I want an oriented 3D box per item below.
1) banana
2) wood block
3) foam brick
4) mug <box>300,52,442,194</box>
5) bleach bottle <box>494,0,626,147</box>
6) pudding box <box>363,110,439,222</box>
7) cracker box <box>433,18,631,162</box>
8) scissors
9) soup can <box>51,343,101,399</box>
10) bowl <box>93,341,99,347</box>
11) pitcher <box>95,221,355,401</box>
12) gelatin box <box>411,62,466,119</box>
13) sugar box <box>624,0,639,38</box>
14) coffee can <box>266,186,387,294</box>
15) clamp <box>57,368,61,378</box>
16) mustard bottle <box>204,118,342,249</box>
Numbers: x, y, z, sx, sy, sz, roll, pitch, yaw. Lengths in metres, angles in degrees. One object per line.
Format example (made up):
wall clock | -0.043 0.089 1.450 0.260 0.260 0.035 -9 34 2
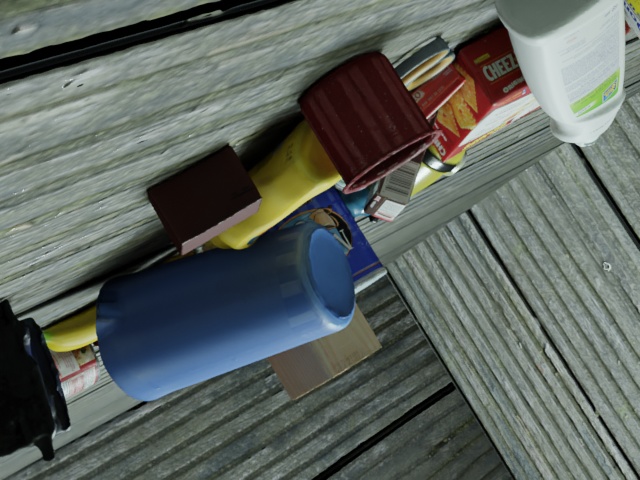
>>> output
banana | -0.221 0.074 1.167 0.197 0.037 0.070 -30 174 -14
wood block | -0.033 0.065 1.219 0.090 0.206 0.091 -27 172 -39
foam brick | -0.093 -0.031 0.866 0.078 0.053 0.051 -30 174 -13
mug | 0.041 -0.096 0.862 0.093 0.081 0.117 -34 174 19
bleach bottle | 0.224 -0.152 0.957 0.102 0.068 0.250 -33 150 0
pudding box | 0.086 -0.083 1.143 0.090 0.039 0.113 119 -8 -77
cracker box | 0.201 -0.172 1.111 0.164 0.072 0.214 -30 175 -11
scissors | 0.048 -0.125 0.985 0.202 0.016 0.096 -35 173 36
soup can | -0.313 0.156 1.227 0.102 0.068 0.069 -26 172 -39
bowl | -0.181 0.094 1.239 0.162 0.055 0.162 -32 -169 6
pitcher | -0.087 0.070 1.059 0.243 0.145 0.149 -19 -165 24
gelatin box | 0.096 -0.131 1.040 0.073 0.030 0.089 -43 180 -14
sugar box | 0.290 -0.233 0.944 0.048 0.093 0.176 -31 174 7
coffee can | -0.008 0.001 1.141 0.103 0.140 0.103 -31 174 -4
clamp | -0.340 0.145 1.099 0.120 0.039 0.171 -25 164 17
mustard bottle | -0.049 -0.041 0.956 0.192 0.058 0.096 -35 -164 42
